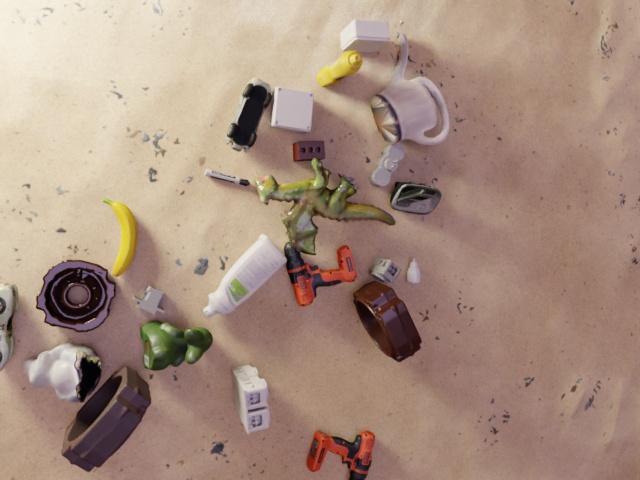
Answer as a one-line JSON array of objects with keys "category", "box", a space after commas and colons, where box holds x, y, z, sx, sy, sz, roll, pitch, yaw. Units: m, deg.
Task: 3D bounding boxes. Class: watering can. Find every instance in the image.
[{"category": "watering can", "box": [0.242, -0.420, 1.503, 0.226, 0.103, 0.349, -25, 86, -18]}]

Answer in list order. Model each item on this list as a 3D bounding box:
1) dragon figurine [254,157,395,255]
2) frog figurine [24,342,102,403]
[{"category": "dragon figurine", "box": [0.004, -0.071, 1.416, 0.407, 0.122, 0.244, 35, 84, -15]}, {"category": "frog figurine", "box": [-0.609, 0.315, 1.221, 0.159, 0.124, 0.136, -4, 105, 16]}]
